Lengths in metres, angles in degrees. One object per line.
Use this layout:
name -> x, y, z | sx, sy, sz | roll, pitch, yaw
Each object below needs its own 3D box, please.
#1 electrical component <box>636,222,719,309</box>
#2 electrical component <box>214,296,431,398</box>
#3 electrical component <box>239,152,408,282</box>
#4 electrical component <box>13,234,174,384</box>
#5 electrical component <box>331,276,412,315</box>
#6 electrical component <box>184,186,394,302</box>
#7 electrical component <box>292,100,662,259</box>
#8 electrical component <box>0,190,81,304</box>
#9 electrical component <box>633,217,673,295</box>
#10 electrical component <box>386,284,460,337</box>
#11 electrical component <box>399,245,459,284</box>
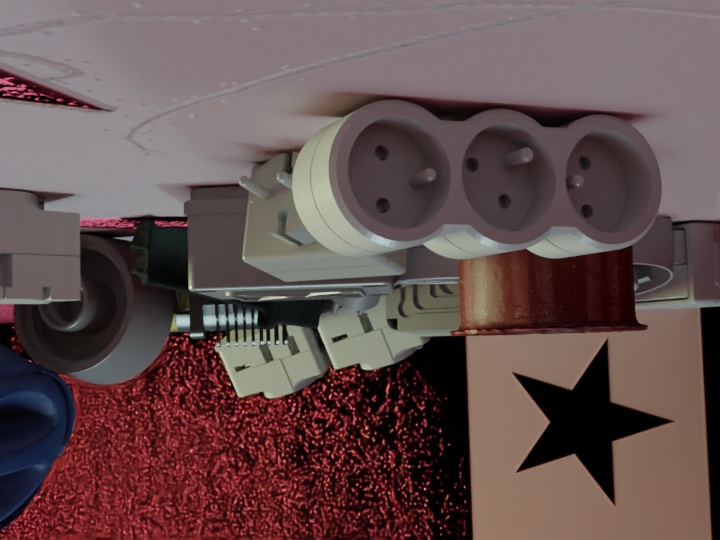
electrical component -> 0.249, -0.002, 0.825 | 0.061, 0.061, 0.096 | 1, 175, -27
electrical component -> -0.021, 0.053, 0.971 | 0.186, 0.060, 0.105 | -18, -168, 20
electrical component -> -0.023, -0.028, 0.474 | 0.066, 0.047, 0.077 | -4, 163, 28
electrical component -> -0.195, 0.026, 0.765 | 0.108, 0.108, 0.060 | -3, 170, 19
electrical component -> 0.000, 0.000, 0.705 | 0.077, 0.079, 0.044 | 0, -140, -21
electrical component -> -0.035, -0.013, 0.605 | 0.109, 0.056, 0.108 | -2, 176, 3
electrical component -> 0.039, -0.030, 0.419 | 0.138, 0.052, 0.074 | 0, 176, -23
electrical component -> -0.197, -0.011, 0.564 | 0.089, 0.055, 0.050 | 2, 174, -43
electrical component -> 0.178, -0.015, 0.782 | 0.099, 0.064, 0.099 | -2, 162, -1
electrical component -> 0.082, 0.011, 0.844 | 0.113, 0.078, 0.057 | -4, 172, 28
electrical component -> 0.051, -0.017, 0.651 | 0.055, 0.047, 0.055 | -2, 176, 0
